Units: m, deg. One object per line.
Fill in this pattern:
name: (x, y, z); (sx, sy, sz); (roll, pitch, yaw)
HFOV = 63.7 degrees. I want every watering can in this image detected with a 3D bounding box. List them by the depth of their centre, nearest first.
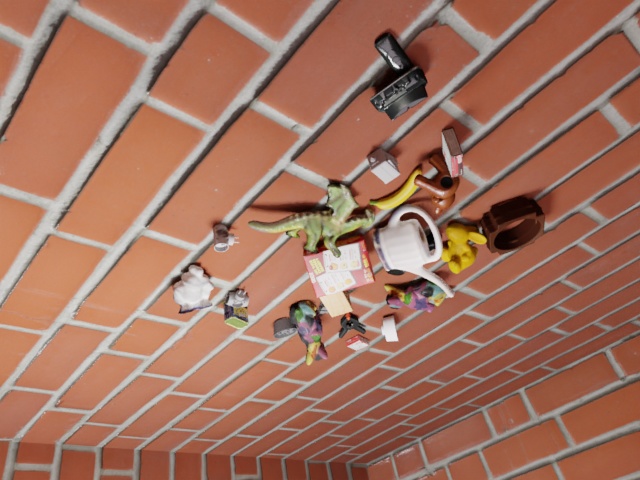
watering can: (0.305, 0.052, 1.716); (0.223, 0.105, 0.345); (-15, 102, 25)

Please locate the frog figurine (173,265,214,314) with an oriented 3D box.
frog figurine: (-0.434, 0.156, 1.756); (0.137, 0.124, 0.157); (-4, 105, 2)

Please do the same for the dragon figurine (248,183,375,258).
dragon figurine: (0.005, -0.080, 1.596); (0.408, 0.124, 0.239); (15, 116, -33)
